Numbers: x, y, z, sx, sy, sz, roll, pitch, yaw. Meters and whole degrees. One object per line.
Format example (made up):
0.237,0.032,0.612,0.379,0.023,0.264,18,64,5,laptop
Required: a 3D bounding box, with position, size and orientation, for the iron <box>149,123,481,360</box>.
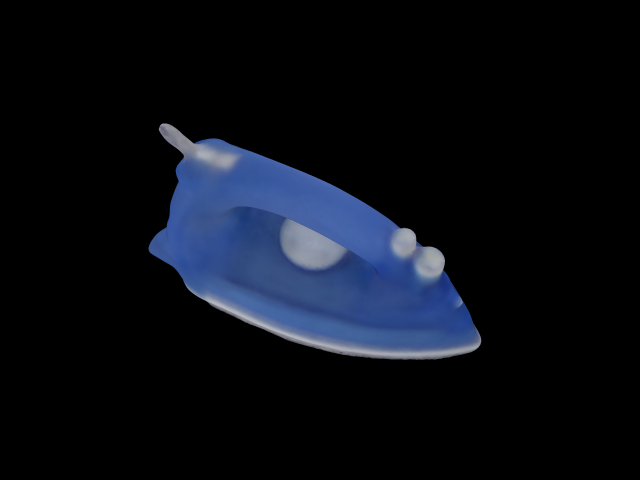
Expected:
0.004,0.001,0.400,0.258,0.141,0.119,22,65,11,iron
